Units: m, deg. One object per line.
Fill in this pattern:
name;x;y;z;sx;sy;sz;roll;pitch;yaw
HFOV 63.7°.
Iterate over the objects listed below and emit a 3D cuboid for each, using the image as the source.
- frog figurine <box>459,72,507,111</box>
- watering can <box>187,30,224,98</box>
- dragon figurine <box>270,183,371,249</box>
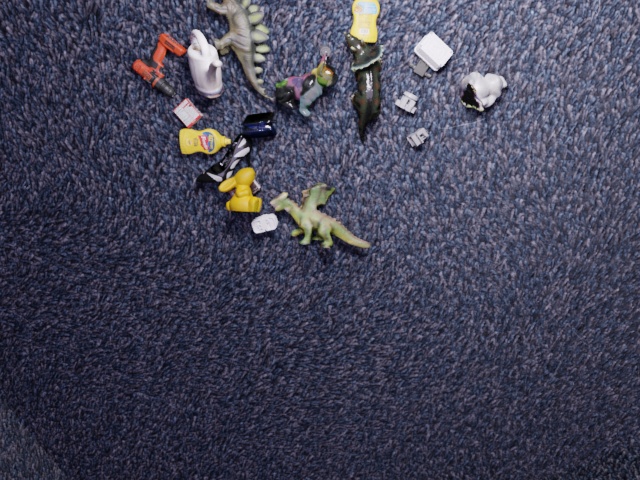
frog figurine;0.582;-0.545;1.847;0.161;0.121;0.137;-40;94;-21
watering can;-0.392;-0.595;1.796;0.104;0.355;0.219;-18;135;-16
dragon figurine;0.006;-0.102;2.020;0.410;0.123;0.241;6;100;1
